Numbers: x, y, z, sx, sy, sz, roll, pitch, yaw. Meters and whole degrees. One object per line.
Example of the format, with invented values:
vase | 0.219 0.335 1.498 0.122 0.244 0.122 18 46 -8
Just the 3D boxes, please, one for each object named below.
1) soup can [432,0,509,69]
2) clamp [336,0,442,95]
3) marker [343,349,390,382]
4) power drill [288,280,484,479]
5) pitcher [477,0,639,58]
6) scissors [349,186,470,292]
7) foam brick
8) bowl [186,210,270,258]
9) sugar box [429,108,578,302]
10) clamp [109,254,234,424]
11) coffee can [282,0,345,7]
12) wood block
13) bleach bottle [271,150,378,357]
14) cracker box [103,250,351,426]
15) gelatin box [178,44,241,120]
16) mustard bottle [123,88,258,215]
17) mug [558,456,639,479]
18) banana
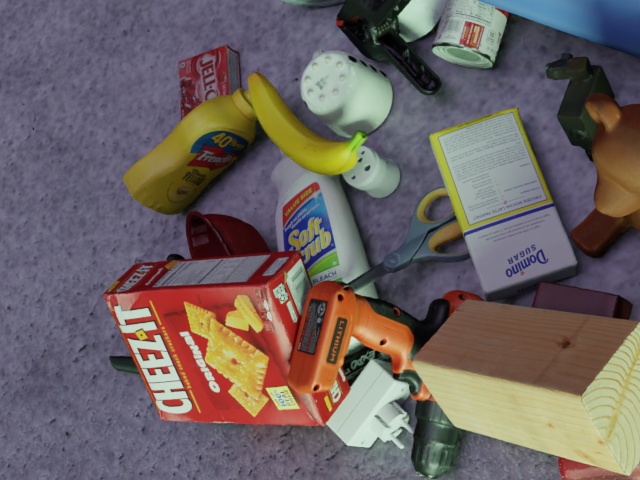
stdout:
soup can | 0.160 -0.236 1.097 0.069 0.068 0.102 15 87 33
clamp | 0.066 -0.231 1.128 0.039 0.120 0.172 -25 38 -23
marker | 0.050 0.124 1.106 0.121 0.020 0.020 -33 63 22
power drill | 0.065 0.123 1.005 0.057 0.187 0.184 -1 75 60
pitcher | 0.257 -0.252 0.981 0.243 0.149 0.145 22 97 20
scissors | 0.077 0.004 1.082 0.202 0.016 0.096 -17 56 4
foam brick | 0.239 0.072 0.983 0.078 0.052 0.051 10 84 32
bowl | -0.087 0.034 1.160 0.055 0.162 0.162 -23 59 -20
sugar box | 0.177 -0.035 1.039 0.093 0.048 0.176 -18 70 6
clamp | -0.144 0.126 1.210 0.210 0.036 0.165 35 107 32
coffee can | -0.006 -0.349 1.206 0.103 0.102 0.140 -5 75 31
wood block | 0.189 0.119 0.918 0.090 0.090 0.206 -45 24 -23
bleach bottle | -0.008 0.001 1.147 0.103 0.068 0.251 -28 63 24
cracker box | -0.095 0.102 1.071 0.214 0.072 0.164 -5 116 33
gelatin box | -0.133 -0.183 1.286 0.073 0.030 0.089 -13 72 28
mustard bottle | -0.132 -0.110 1.229 0.192 0.096 0.058 -41 60 17
mug | 0.254 0.196 0.913 0.082 0.093 0.117 -15 28 33
banana | -0.018 -0.116 1.133 0.198 0.037 0.070 34 113 40
